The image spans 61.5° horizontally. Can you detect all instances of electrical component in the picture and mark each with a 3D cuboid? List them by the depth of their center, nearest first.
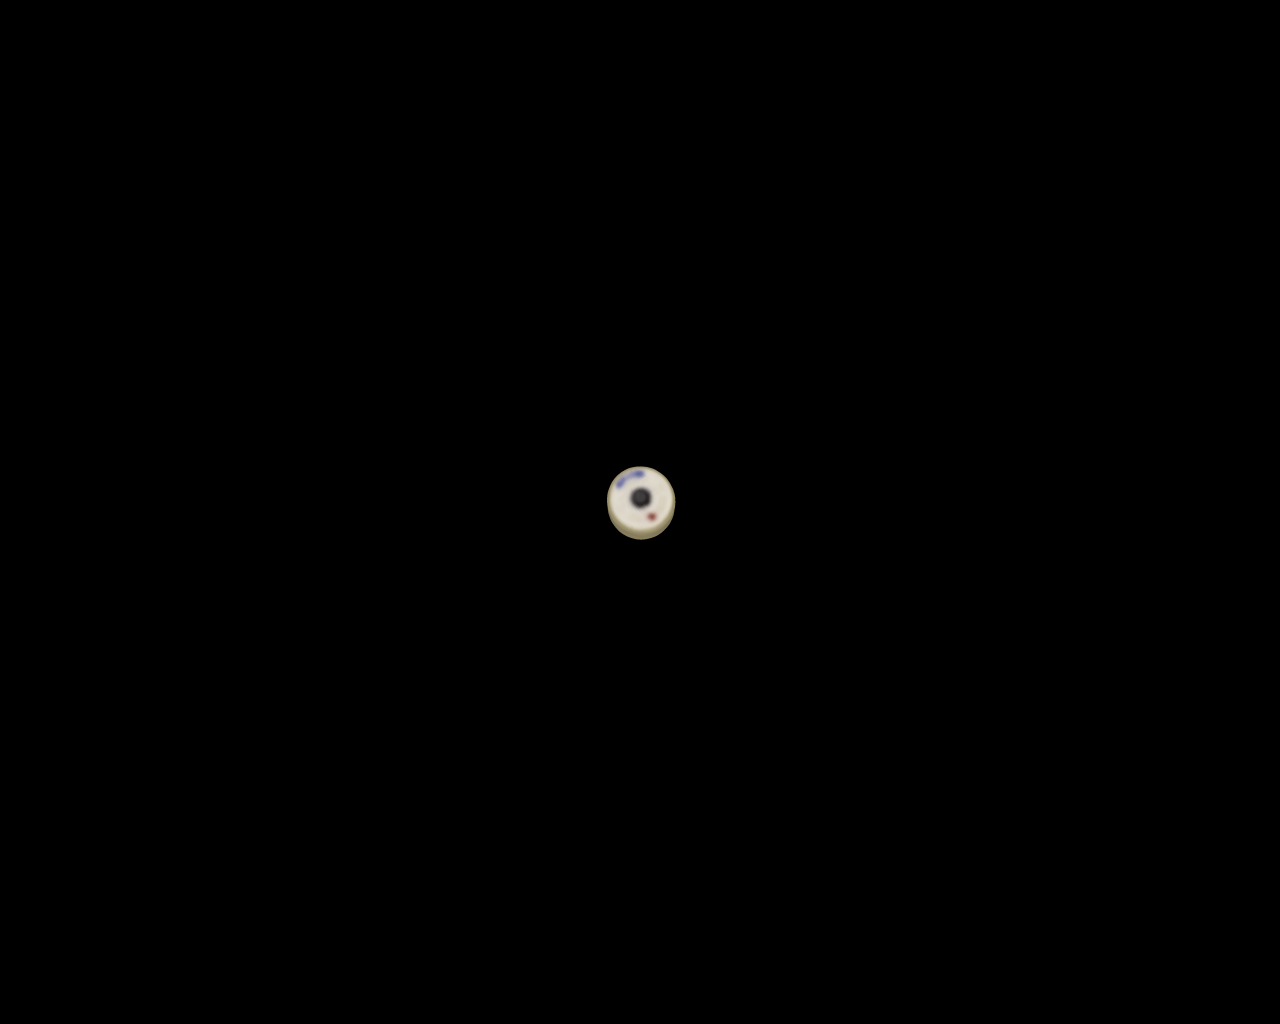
[{"bbox_3d":[0.001,-0.003,0.650,0.040,0.040,0.078,0,-9,0],"label":"electrical component"}]
